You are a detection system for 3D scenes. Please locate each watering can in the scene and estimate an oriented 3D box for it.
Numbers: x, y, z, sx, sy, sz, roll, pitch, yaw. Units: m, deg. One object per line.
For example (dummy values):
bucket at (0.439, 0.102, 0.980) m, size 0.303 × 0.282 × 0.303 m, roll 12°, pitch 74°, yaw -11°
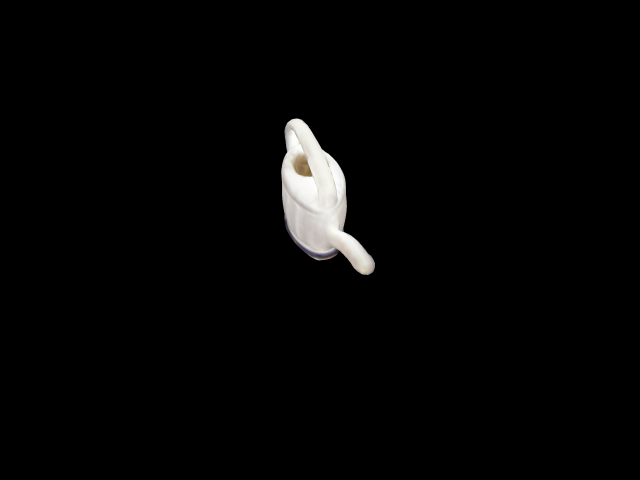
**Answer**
watering can at (0.003, -0.043, 0.850) m, size 0.104 × 0.355 × 0.219 m, roll -15°, pitch -34°, yaw -10°
